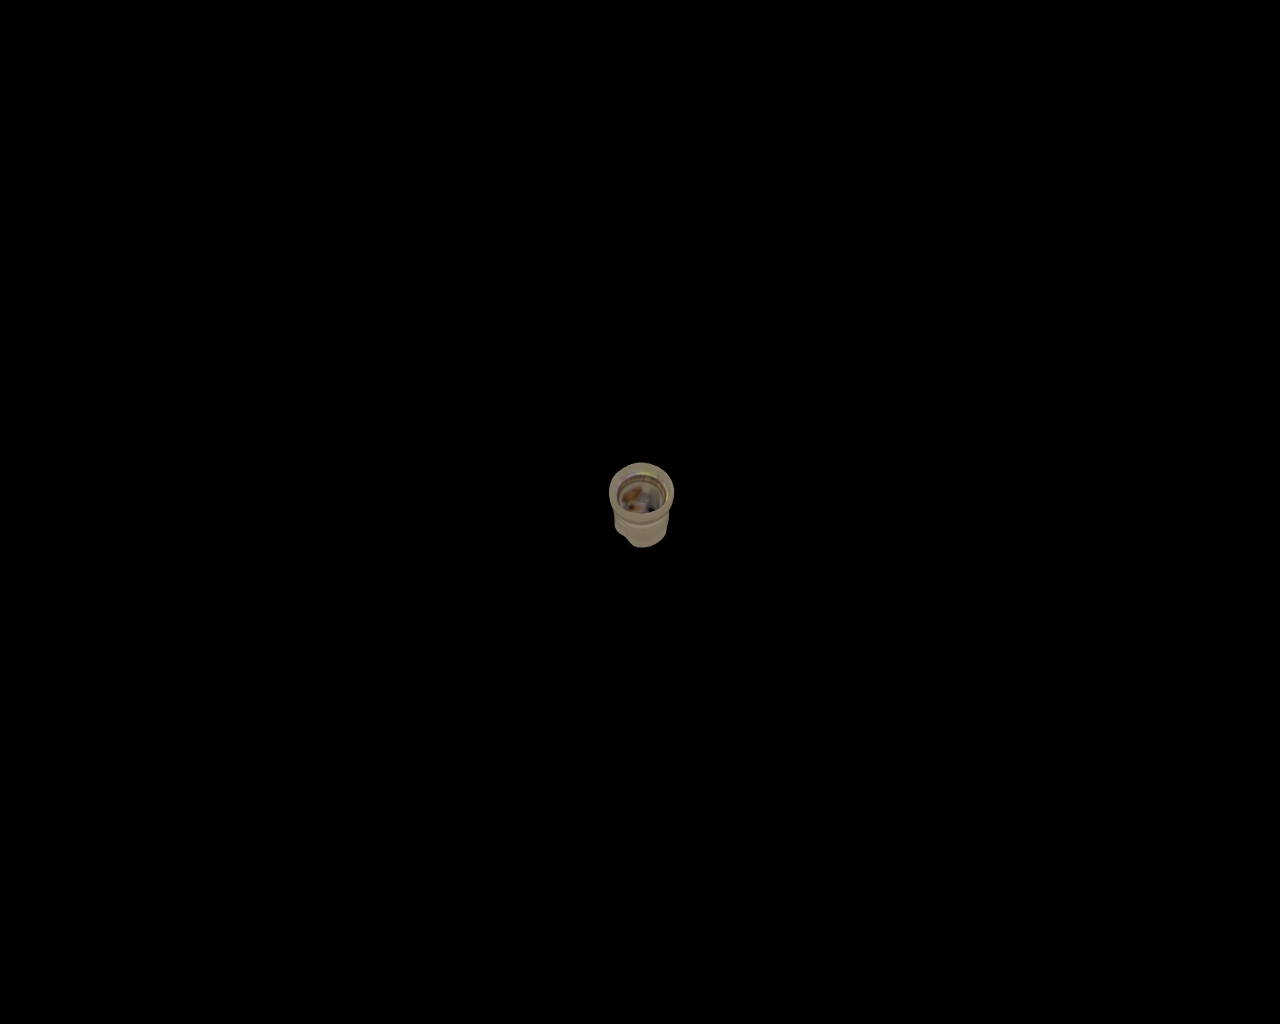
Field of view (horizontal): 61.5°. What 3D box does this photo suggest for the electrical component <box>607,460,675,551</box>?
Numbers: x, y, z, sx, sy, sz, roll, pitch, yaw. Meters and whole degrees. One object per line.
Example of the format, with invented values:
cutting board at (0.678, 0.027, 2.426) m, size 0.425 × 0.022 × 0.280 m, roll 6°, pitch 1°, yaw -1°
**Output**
electrical component at (0.001, -0.003, 0.650) m, size 0.040 × 0.040 × 0.046 m, roll 0°, pitch -32°, yaw 0°
